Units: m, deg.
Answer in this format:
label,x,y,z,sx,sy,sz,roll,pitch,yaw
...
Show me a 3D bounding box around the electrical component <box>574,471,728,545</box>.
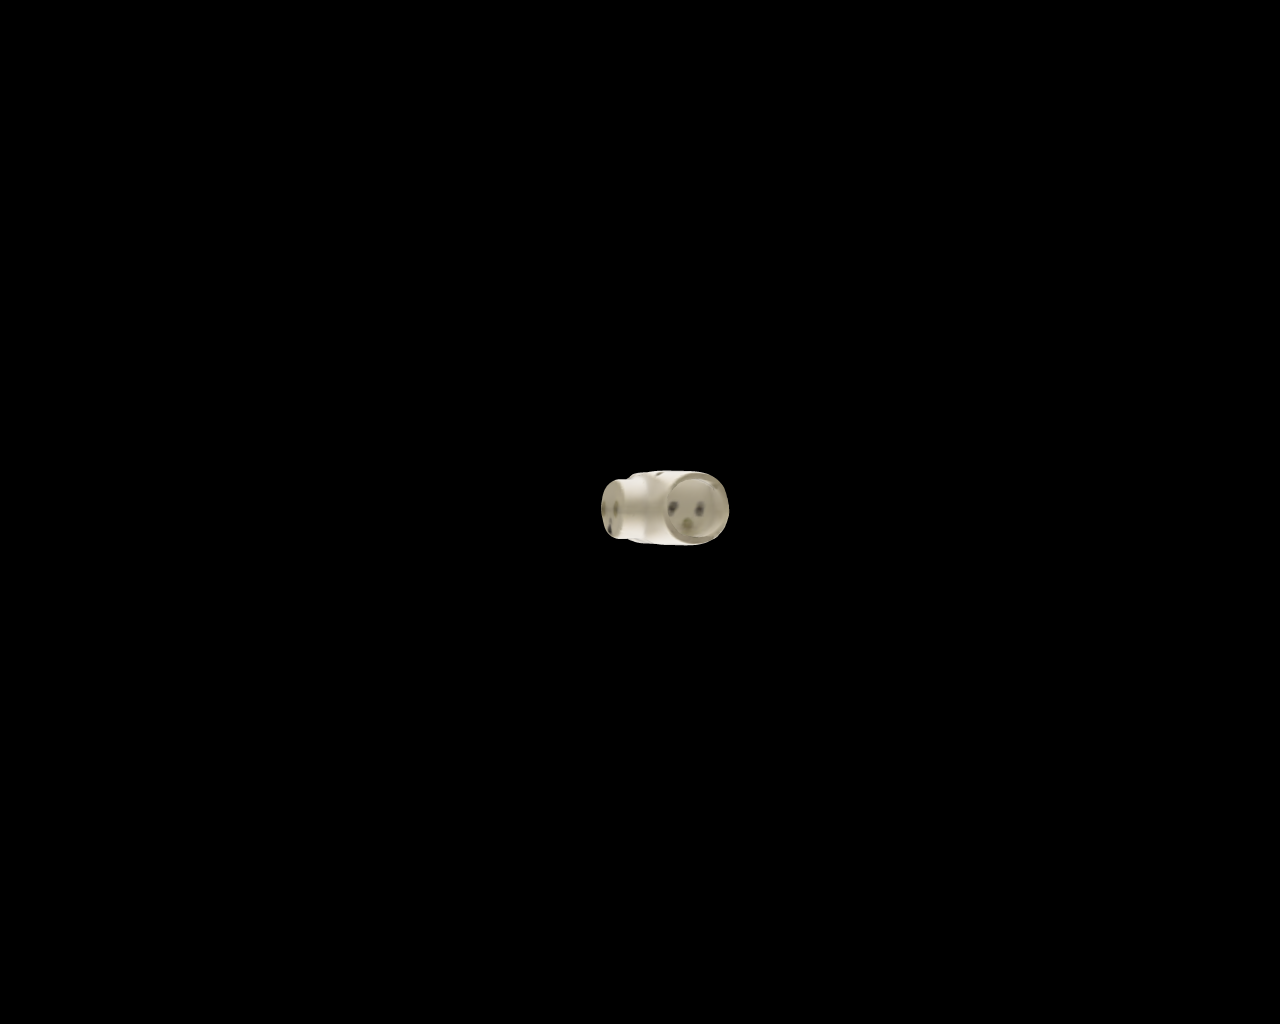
label,x,y,z,sx,sy,sz,roll,pitch,yaw
electrical component,0.001,-0.003,0.650,0.079,0.043,0.077,0,0,-24
